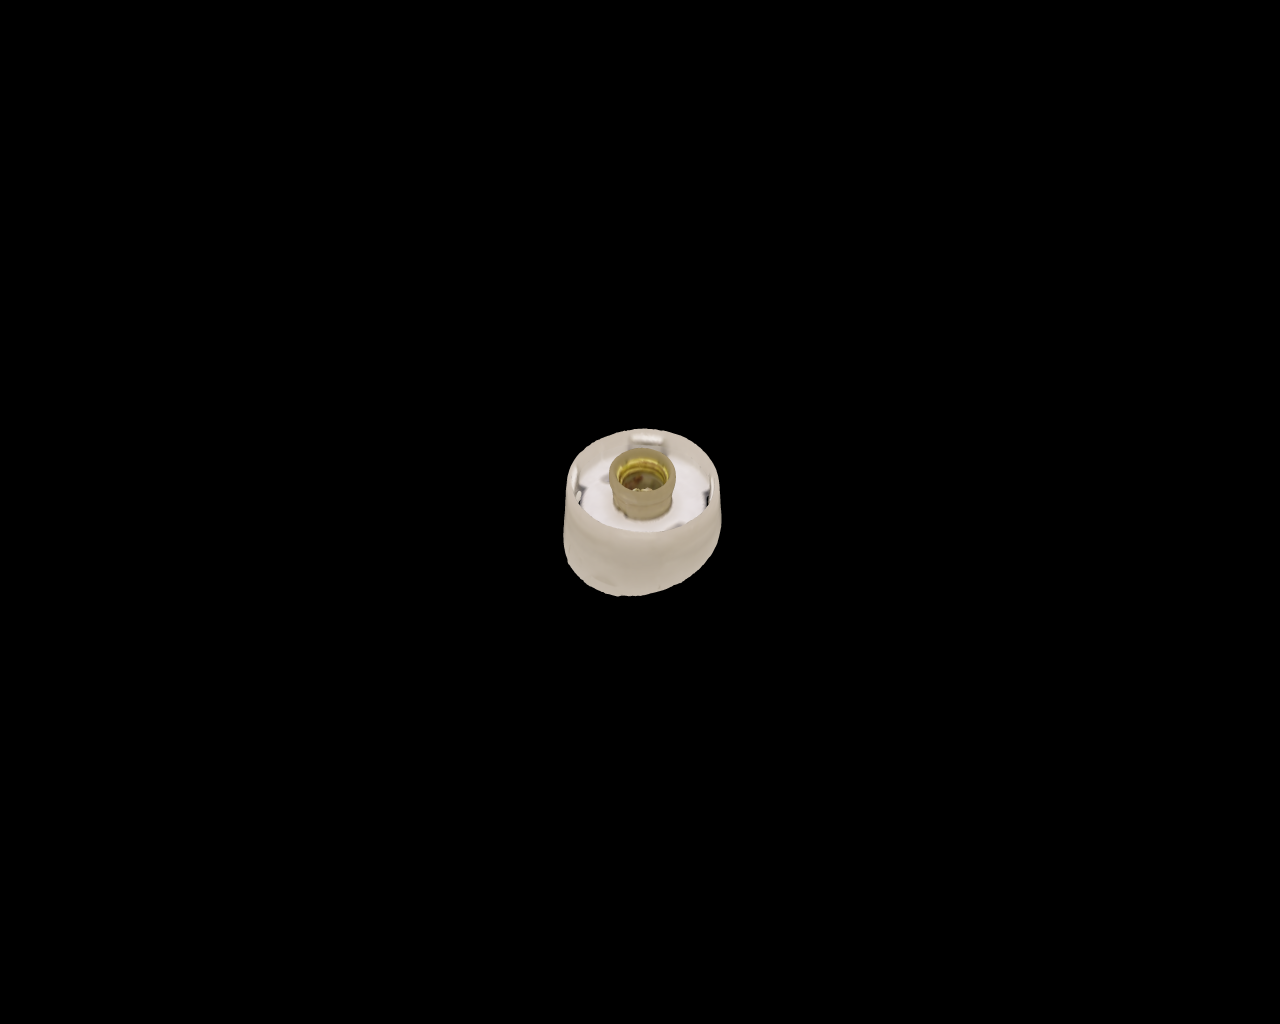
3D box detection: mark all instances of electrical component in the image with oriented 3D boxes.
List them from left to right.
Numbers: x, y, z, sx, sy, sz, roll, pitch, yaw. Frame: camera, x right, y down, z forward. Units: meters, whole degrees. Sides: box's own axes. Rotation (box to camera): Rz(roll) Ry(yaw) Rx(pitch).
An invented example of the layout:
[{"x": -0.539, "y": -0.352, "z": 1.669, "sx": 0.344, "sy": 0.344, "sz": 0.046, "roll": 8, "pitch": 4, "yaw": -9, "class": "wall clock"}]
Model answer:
[{"x": 0.001, "y": -0.003, "z": 0.650, "sx": 0.099, "sy": 0.099, "sz": 0.064, "roll": 0, "pitch": -44, "yaw": 0, "class": "electrical component"}]
